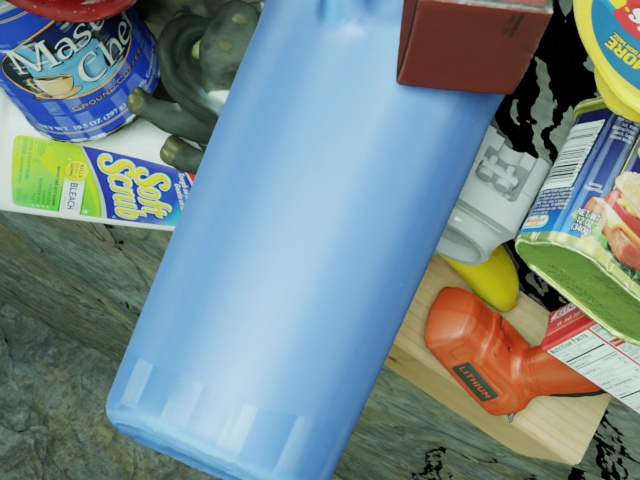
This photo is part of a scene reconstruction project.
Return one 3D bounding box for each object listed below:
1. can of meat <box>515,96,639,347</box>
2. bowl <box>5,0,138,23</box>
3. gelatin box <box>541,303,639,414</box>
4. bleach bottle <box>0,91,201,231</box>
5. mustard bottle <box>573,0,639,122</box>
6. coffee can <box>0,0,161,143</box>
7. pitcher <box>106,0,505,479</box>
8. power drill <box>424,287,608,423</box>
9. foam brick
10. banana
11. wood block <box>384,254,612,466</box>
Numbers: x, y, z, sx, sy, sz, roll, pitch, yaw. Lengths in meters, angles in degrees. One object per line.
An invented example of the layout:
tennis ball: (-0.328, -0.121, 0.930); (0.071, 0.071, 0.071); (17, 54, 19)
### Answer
can of meat: (0.152, -0.007, 0.517); (0.102, 0.084, 0.058); (37, 162, -21)
bowl: (-0.114, -0.178, 0.456); (0.162, 0.055, 0.162); (20, 133, 22)
gelatin box: (0.181, 0.060, 0.592); (0.089, 0.030, 0.073); (34, 143, -11)
bleach bottle: (-0.117, -0.054, 0.777); (0.250, 0.068, 0.103); (8, 132, -12)
mustard bottle: (0.138, -0.085, 0.357); (0.096, 0.058, 0.192); (28, 164, 1)
coffee can: (-0.167, -0.137, 0.647); (0.103, 0.102, 0.140); (23, 162, 23)
pitcher: (-0.003, 0.001, 0.526); (0.149, 0.242, 0.145); (30, 163, -24)
power drill: (0.162, 0.060, 0.680); (0.188, 0.057, 0.184); (-8, 135, 43)
foam brick: (0.062, -0.099, 0.433); (0.053, 0.051, 0.078); (7, 163, -1)
banana: (0.076, -0.008, 0.725); (0.197, 0.037, 0.070); (33, 163, -19)
wood block: (0.119, 0.082, 0.828); (0.206, 0.090, 0.091); (35, 164, -16)
